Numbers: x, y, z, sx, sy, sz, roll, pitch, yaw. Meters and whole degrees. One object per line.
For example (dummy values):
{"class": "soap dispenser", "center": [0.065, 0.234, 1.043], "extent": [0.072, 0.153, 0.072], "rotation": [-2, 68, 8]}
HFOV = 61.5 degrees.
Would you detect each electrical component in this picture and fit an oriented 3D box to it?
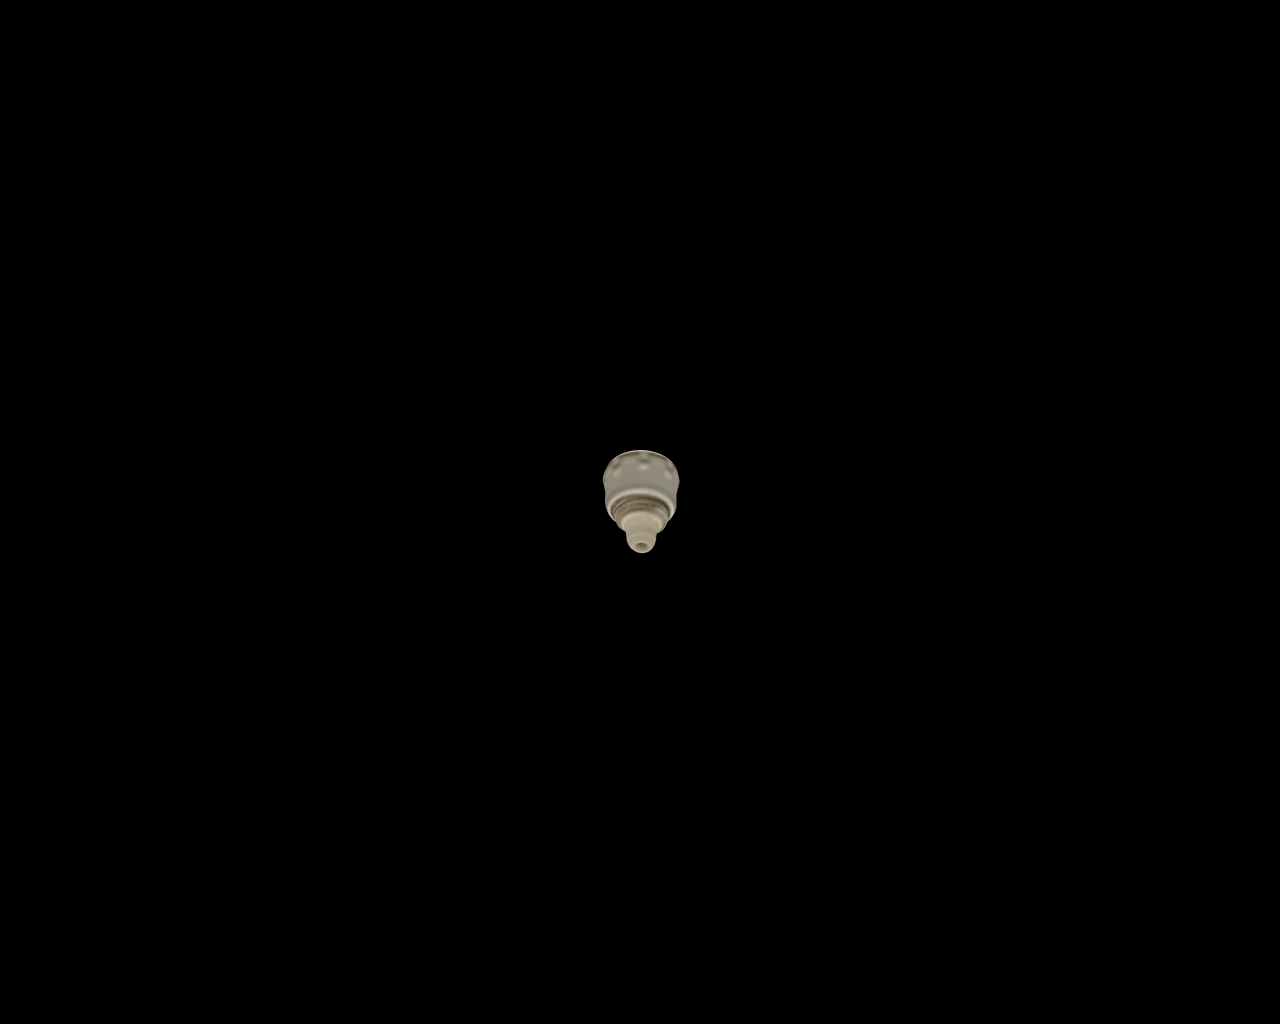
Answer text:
{"class": "electrical component", "center": [0.001, -0.003, 0.650], "extent": [0.048, 0.062, 0.048], "rotation": [0, -38, 0]}
